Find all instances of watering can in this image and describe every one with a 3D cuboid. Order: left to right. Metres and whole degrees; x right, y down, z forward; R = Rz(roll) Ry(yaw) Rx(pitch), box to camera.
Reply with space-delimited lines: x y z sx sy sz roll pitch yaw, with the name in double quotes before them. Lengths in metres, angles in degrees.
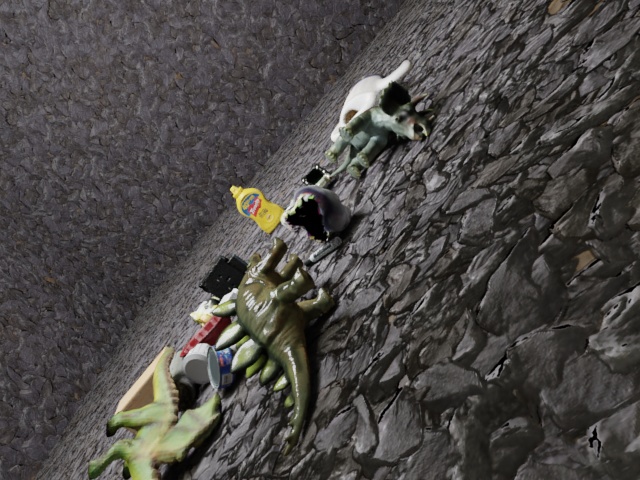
"watering can" 0.154 -0.417 1.492 0.342 0.103 0.230 -41 18 36

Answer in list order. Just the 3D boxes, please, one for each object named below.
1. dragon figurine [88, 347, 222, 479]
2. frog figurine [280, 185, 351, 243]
"dragon figurine" -0.286 0.357 0.996 0.241 0.120 0.421 -14 38 22
"frog figurine" 0.003 -0.056 1.103 0.160 0.137 0.122 -10 -77 -68
